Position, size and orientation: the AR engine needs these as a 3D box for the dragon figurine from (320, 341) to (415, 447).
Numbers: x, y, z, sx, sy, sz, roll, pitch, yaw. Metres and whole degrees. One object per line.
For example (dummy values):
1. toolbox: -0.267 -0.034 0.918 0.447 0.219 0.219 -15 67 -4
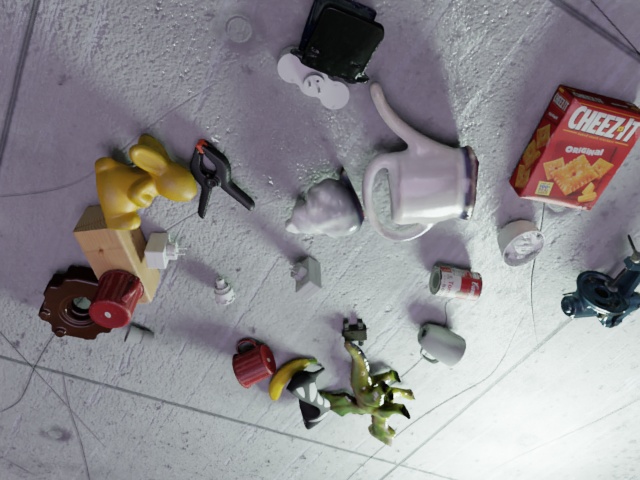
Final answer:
1. dragon figurine: 0.106 0.427 1.402 0.240 0.125 0.405 -28 114 27

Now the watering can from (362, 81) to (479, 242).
1. watering can: 0.190 -0.137 0.971 0.224 0.106 0.339 -5 127 0

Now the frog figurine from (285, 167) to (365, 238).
1. frog figurine: 0.003 -0.051 1.020 0.159 0.125 0.134 -26 144 2
